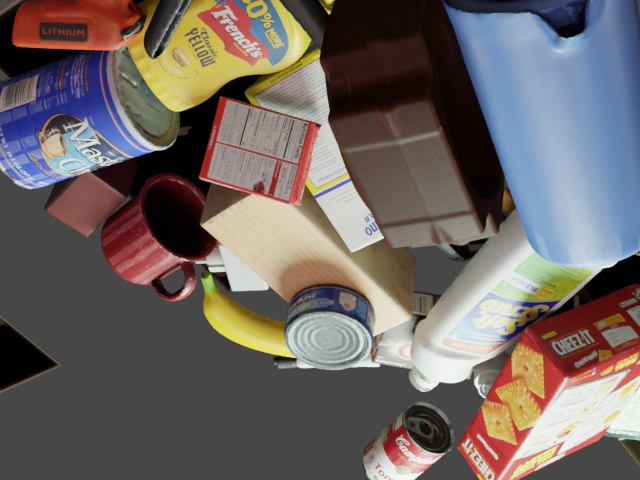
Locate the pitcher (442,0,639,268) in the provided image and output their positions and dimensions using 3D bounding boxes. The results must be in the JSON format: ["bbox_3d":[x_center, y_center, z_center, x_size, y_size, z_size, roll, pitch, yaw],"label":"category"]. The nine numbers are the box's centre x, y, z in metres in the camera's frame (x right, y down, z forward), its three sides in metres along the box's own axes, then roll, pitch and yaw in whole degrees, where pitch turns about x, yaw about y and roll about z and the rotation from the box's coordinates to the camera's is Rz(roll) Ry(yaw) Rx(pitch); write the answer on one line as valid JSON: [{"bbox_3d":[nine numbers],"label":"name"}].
[{"bbox_3d":[0.184,-0.107,0.810,0.145,0.149,0.243,10,135,40],"label":"pitcher"}]

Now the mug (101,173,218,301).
[{"bbox_3d":[-0.155,0.004,1.041,0.082,0.093,0.117,-31,79,38],"label":"mug"}]

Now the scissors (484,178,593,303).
[{"bbox_3d":[0.199,0.009,1.047,0.096,0.016,0.201,-13,129,22],"label":"scissors"}]

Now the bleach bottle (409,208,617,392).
[{"bbox_3d":[0.172,0.065,1.035,0.102,0.068,0.251,22,127,-20],"label":"bleach bottle"}]

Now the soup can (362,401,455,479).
[{"bbox_3d":[0.102,0.243,1.251,0.068,0.068,0.102,25,133,-14],"label":"soup can"}]

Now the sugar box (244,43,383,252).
[{"bbox_3d":[0.022,-0.083,0.938,0.093,0.048,0.176,-25,110,30],"label":"sugar box"}]

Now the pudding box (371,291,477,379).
[{"bbox_3d":[0.118,0.100,1.130,0.113,0.039,0.090,11,134,-2],"label":"pudding box"}]

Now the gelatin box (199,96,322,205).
[{"bbox_3d":[-0.050,-0.076,0.908,0.089,0.030,0.073,17,97,14],"label":"gelatin box"}]

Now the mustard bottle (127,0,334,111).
[{"bbox_3d":[-0.063,-0.180,0.881,0.192,0.058,0.096,-18,115,23],"label":"mustard bottle"}]

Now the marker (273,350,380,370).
[{"bbox_3d":[0.007,0.134,1.195,0.121,0.020,0.020,-3,133,12],"label":"marker"}]

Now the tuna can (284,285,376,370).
[{"bbox_3d":[0.009,0.084,1.013,0.086,0.033,0.086,4,133,4],"label":"tuna can"}]

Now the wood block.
[{"bbox_3d":[-0.007,0.002,1.024,0.091,0.090,0.206,-28,123,30],"label":"wood block"}]

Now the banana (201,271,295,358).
[{"bbox_3d":[-0.046,0.096,1.155,0.197,0.037,0.070,19,135,-9],"label":"banana"}]

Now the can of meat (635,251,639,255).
[{"bbox_3d":[0.280,-0.036,0.943,0.102,0.084,0.057,7,134,3],"label":"can of meat"}]

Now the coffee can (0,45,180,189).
[{"bbox_3d":[-0.210,-0.111,0.941,0.140,0.102,0.102,-15,129,22],"label":"coffee can"}]

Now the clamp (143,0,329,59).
[{"bbox_3d":[-0.060,-0.231,0.805,0.165,0.036,0.210,8,116,13],"label":"clamp"}]

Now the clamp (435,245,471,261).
[{"bbox_3d":[0.081,-0.040,0.999,0.171,0.039,0.120,12,124,8],"label":"clamp"}]

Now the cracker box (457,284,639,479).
[{"bbox_3d":[0.247,0.149,1.077,0.163,0.072,0.214,-17,146,-29],"label":"cracker box"}]

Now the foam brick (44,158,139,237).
[{"bbox_3d":[-0.221,-0.052,1.035,0.051,0.053,0.078,35,130,-22],"label":"foam brick"}]

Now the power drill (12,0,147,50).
[{"bbox_3d":[-0.212,-0.244,0.823,0.184,0.057,0.188,6,121,13],"label":"power drill"}]
